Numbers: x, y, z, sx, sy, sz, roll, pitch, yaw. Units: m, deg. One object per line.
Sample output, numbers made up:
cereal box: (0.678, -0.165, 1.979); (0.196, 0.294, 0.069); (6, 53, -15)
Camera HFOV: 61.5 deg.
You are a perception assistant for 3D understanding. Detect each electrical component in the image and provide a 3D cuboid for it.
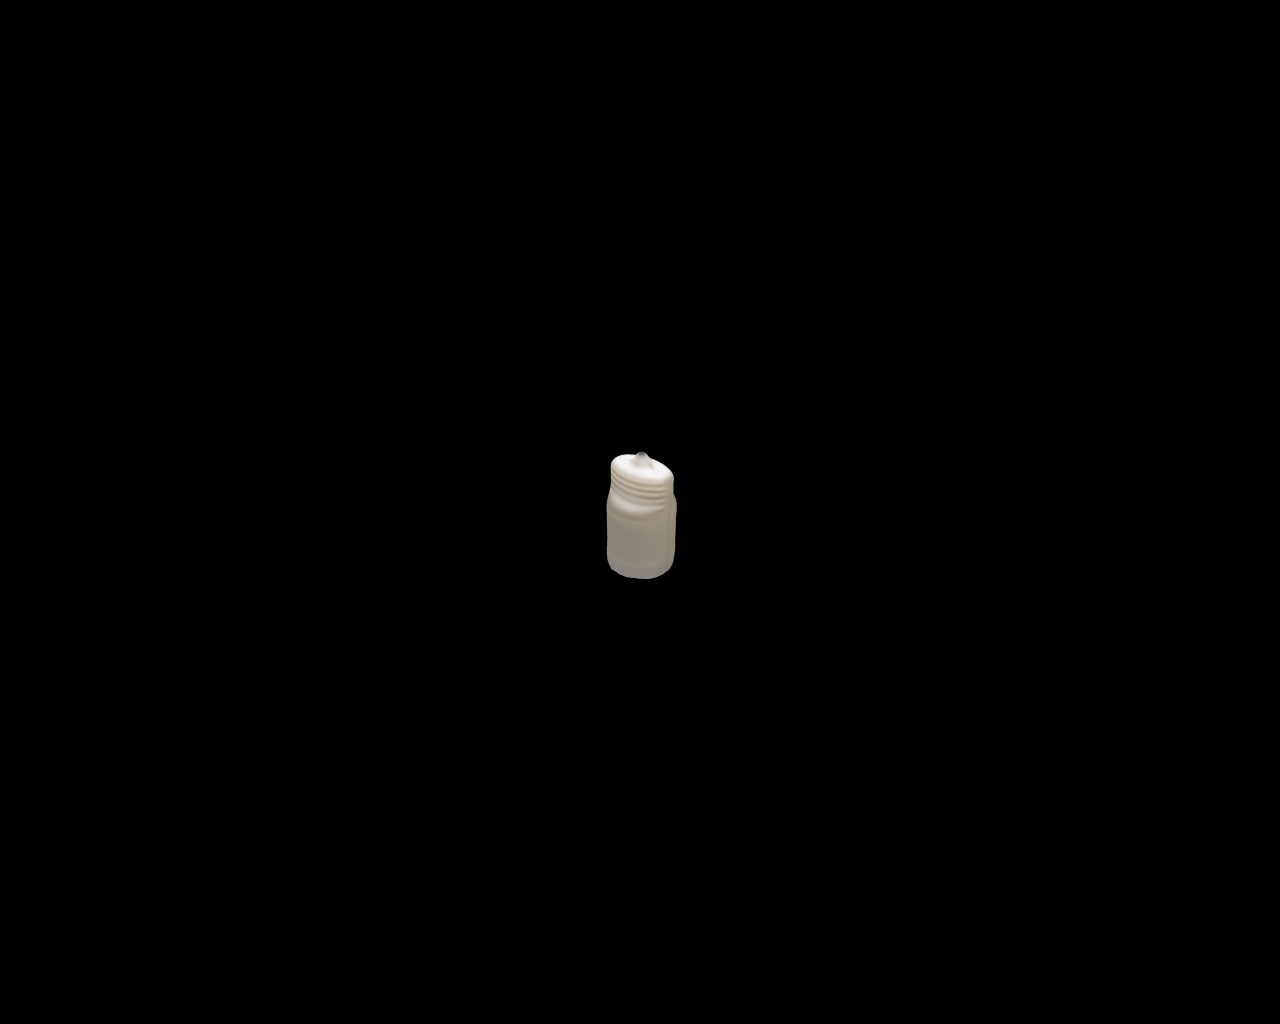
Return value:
electrical component: (0.001, -0.003, 0.650); (0.043, 0.080, 0.043); (0, 34, 0)
